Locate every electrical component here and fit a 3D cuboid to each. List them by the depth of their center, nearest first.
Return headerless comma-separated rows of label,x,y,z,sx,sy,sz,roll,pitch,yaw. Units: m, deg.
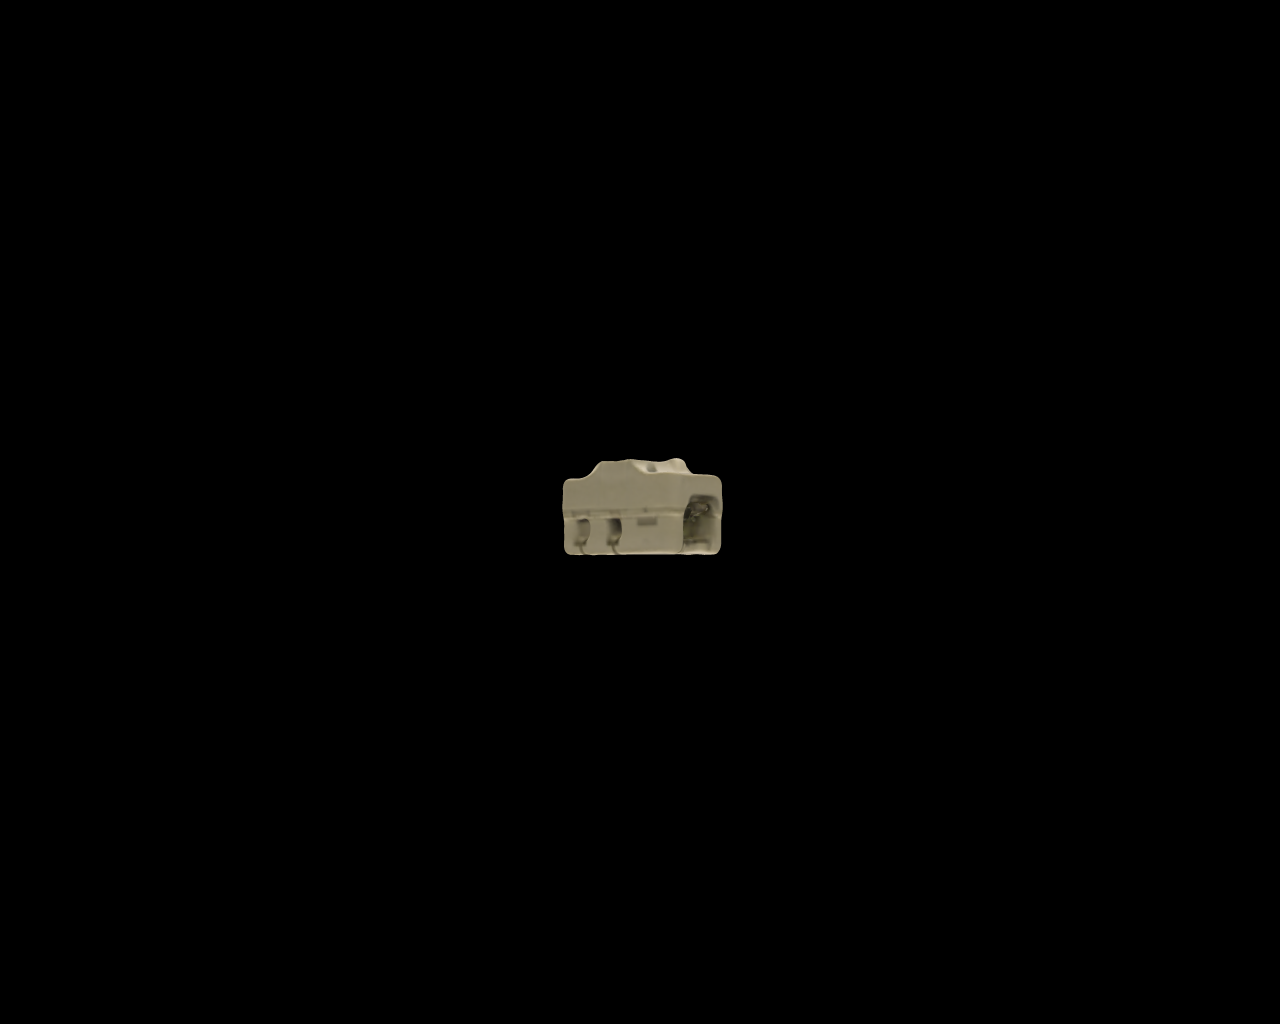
electrical component,0.001,-0.003,0.650,0.089,0.055,0.050,-2,-3,40
